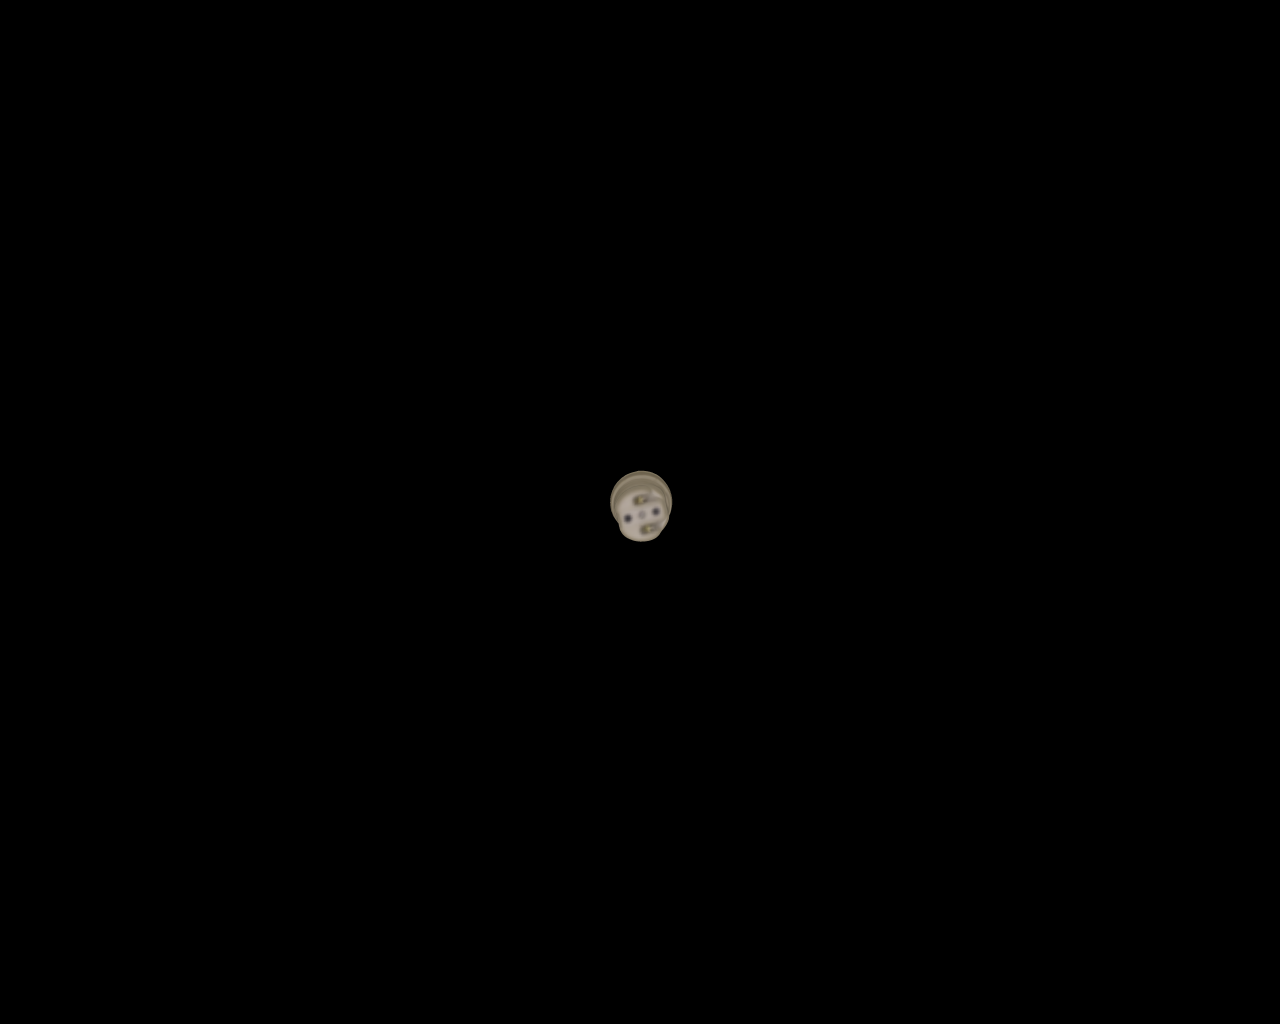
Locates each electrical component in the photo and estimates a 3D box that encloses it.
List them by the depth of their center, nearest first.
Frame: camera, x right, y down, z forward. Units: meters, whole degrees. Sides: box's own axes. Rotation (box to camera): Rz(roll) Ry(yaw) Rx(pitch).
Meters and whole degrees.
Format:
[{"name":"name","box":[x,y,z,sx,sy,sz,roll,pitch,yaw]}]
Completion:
[{"name":"electrical component","box":[0.001,-0.003,0.650,0.040,0.040,0.046,0,12,0]}]
